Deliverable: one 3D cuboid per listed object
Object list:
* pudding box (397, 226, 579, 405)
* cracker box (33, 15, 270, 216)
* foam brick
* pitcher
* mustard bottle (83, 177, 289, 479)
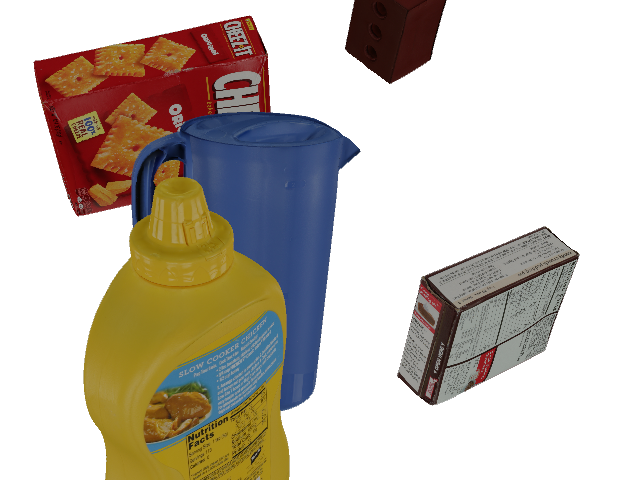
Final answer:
[{"bbox_3d":[0.109,0.049,0.697,0.113,0.090,0.039,-22,47,-33],"label":"pudding box"},{"bbox_3d":[-0.157,-0.118,1.053,0.213,0.072,0.164,-13,-38,-10],"label":"cracker box"},{"bbox_3d":[0.059,-0.172,0.828,0.053,0.078,0.051,40,57,22],"label":"foam brick"},{"bbox_3d":[-0.063,0.018,0.896,0.149,0.243,0.144,12,19,25],"label":"pitcher"},{"bbox_3d":[-0.055,0.060,0.457,0.058,0.192,0.096,28,42,35],"label":"mustard bottle"}]
